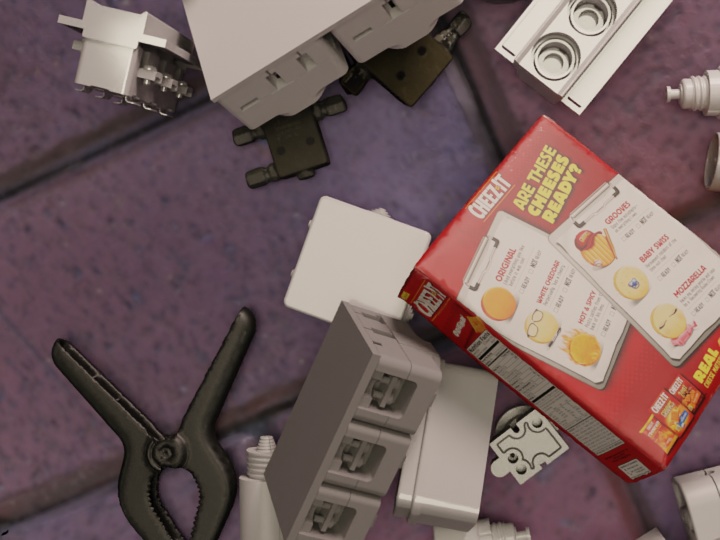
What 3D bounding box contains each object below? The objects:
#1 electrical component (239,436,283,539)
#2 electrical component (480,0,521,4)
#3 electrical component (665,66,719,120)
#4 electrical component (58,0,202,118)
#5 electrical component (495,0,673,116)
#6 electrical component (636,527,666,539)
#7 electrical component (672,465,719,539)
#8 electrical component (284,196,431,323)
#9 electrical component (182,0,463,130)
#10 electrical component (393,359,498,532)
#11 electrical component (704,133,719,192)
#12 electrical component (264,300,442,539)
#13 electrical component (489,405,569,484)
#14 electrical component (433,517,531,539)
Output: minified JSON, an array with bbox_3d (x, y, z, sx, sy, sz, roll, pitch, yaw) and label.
[{"bbox_3d":[-0.071,0.169,0.829,0.043,0.043,0.081,-1,89,6],"label":"electrical component"},{"bbox_3d":[0.107,-0.251,0.802,0.099,0.064,0.099,0,90,6],"label":"electrical component"},{"bbox_3d":[0.267,-0.131,0.797,0.078,0.040,0.040,-1,90,6],"label":"electrical component"},{"bbox_3d":[-0.167,-0.154,0.802,0.079,0.121,0.063,14,94,6],"label":"electrical component"},{"bbox_3d":[0.169,-0.184,0.796,0.079,0.063,0.121,39,94,5],"label":"electrical component"},{"bbox_3d":[0.161,0.272,0.773,0.186,0.105,0.060,-34,87,5],"label":"electrical component"},{"bbox_3d":[0.273,0.193,0.788,0.059,0.054,0.095,-16,88,6],"label":"electrical component"},{"bbox_3d":[0.000,0.000,0.820,0.100,0.048,0.099,20,92,6],"label":"electrical component"},{"bbox_3d":[-0.028,-0.195,0.786,0.186,0.060,0.105,-28,59,16],"label":"electrical component"},{"bbox_3d":[0.062,0.128,0.785,0.057,0.078,0.113,10,71,3],"label":"electrical component"},{"bbox_3d":[0.295,-0.057,0.792,0.077,0.044,0.079,8,91,6],"label":"electrical component"},{"bbox_3d":[-0.005,0.112,0.758,0.062,0.089,0.150,18,106,-21],"label":"electrical component"},{"bbox_3d":[0.125,0.127,0.803,0.066,0.055,0.048,-38,86,4],"label":"electrical component"},{"bbox_3d":[0.090,0.206,0.814,0.078,0.040,0.040,-10,89,5],"label":"electrical component"}]
